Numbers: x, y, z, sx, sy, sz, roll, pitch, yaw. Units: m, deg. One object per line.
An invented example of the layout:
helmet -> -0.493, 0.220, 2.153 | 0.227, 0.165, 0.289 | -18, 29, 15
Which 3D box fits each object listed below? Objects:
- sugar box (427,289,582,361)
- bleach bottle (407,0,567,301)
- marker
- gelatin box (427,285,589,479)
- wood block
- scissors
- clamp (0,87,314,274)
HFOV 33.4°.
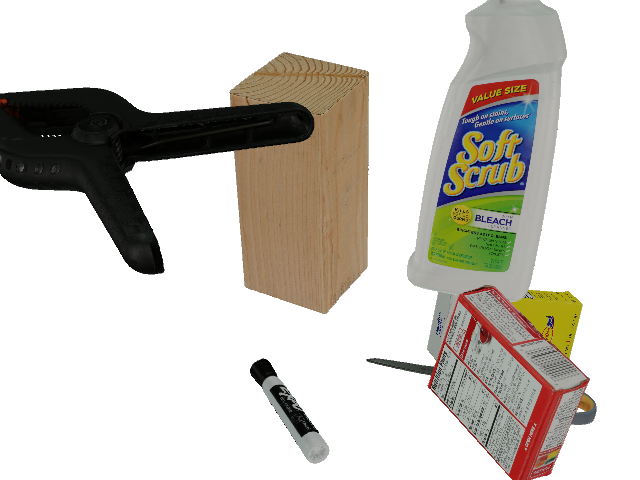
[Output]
sugar box -> 0.226, 0.106, 1.313 | 0.176, 0.093, 0.048 | 3, 18, -17
bleach bottle -> 0.128, -0.081, 0.815 | 0.103, 0.251, 0.068 | 10, 24, 15
marker -> -0.027, 0.130, 0.836 | 0.020, 0.020, 0.121 | 0, 27, -28
gelatin box -> 0.105, 0.081, 0.606 | 0.030, 0.073, 0.089 | -11, 40, -30
wood block -> -0.015, -0.050, 0.956 | 0.091, 0.206, 0.090 | 17, 39, 25
scissors -> 0.150, 0.116, 0.962 | 0.202, 0.016, 0.096 | 17, 29, 16
clamp -> -0.119, -0.059, 0.641 | 0.210, 0.036, 0.164 | 21, 42, 31
